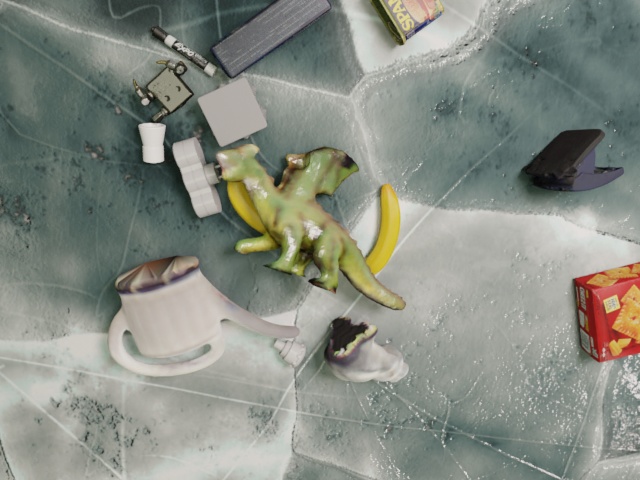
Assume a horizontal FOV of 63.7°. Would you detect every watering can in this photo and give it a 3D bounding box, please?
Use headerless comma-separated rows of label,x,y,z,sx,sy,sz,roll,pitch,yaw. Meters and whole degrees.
watering can,-0.226,0.130,0.935,0.347,0.105,0.222,-14,105,1

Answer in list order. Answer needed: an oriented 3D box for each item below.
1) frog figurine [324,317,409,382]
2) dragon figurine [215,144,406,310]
frog figurine,0.089,0.234,0.981,0.136,0.125,0.157,-17,120,36
dragon figurine,0.003,-0.045,0.891,0.408,0.122,0.244,21,84,-19
